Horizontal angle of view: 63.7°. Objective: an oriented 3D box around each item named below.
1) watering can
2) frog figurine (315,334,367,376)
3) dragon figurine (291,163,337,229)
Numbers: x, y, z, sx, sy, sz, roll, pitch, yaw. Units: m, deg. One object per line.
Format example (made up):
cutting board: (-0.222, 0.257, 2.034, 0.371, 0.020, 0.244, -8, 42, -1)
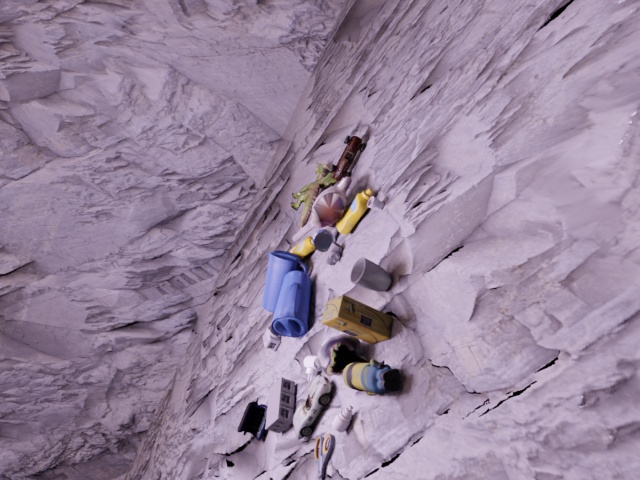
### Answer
watering can: (0.006, -0.099, 1.961, 0.103, 0.345, 0.227, 39, 12, -7)
frog figurine: (0.052, 0.328, 1.477, 0.138, 0.123, 0.158, -32, 1, -13)
dragon figurine: (-0.009, -0.222, 2.296, 0.121, 0.239, 0.420, 35, 26, -23)
